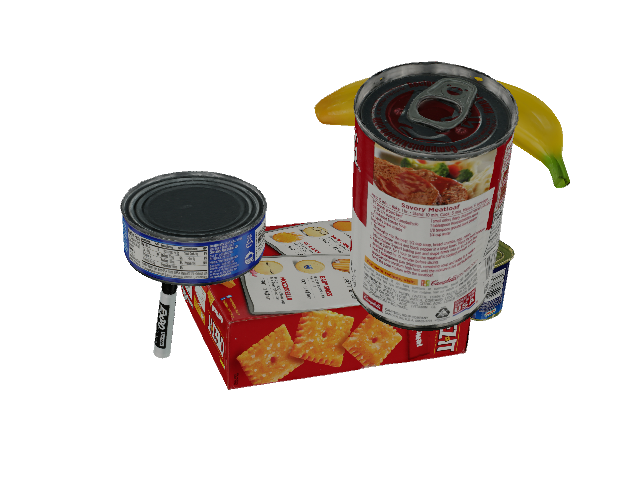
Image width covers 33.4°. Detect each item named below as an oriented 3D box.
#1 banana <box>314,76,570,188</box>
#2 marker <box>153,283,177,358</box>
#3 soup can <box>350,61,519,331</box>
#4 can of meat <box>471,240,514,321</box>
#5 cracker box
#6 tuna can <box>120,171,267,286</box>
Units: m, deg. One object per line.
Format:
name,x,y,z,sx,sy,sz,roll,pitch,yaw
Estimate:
banana,0.096,-0.096,0.793,0.198,0.069,0.037,16,-37,17
marker,-0.168,0.079,1.167,0.020,0.121,0.020,8,36,-6
soup can,0.047,-0.018,0.473,0.068,0.102,0.068,0,42,0
can of meat,0.172,0.035,1.246,0.057,0.084,0.102,-22,41,-32
cracker box,0.000,0.048,0.924,0.213,0.072,0.164,-6,27,-20
tuna can,-0.075,-0.008,0.636,0.086,0.034,0.086,2,29,-1
